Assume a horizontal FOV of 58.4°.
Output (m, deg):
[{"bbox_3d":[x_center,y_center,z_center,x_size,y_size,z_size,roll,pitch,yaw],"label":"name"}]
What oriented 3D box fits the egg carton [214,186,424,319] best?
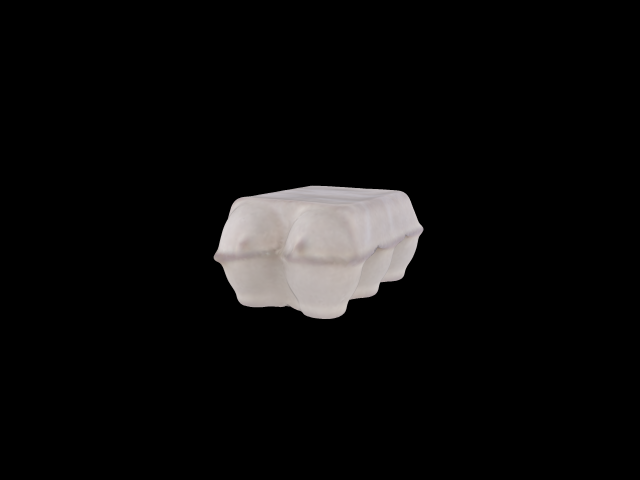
[{"bbox_3d":[0.004,0.001,0.400,0.107,0.069,0.151,6,13,27],"label":"egg carton"}]
